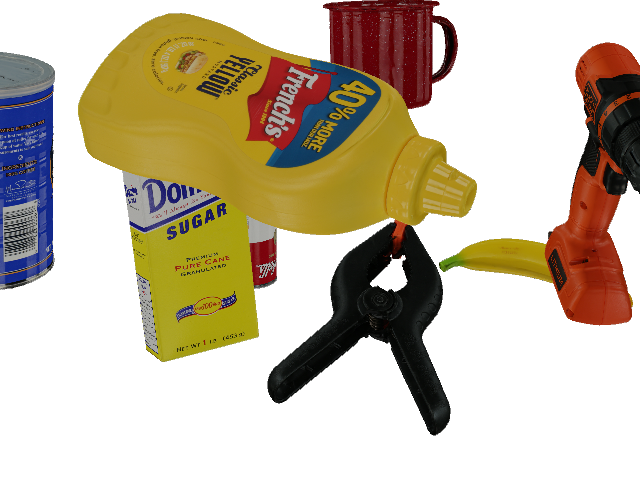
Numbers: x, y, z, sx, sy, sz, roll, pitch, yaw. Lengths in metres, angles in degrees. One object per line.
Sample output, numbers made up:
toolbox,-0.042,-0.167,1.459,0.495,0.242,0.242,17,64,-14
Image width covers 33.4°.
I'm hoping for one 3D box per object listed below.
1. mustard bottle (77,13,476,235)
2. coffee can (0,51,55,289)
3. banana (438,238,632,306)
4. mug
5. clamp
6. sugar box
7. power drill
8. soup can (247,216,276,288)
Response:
mustard bottle,-0.015,-0.051,0.517,0.192,0.058,0.096,22,49,21
coffee can,-0.234,-0.050,0.729,0.103,0.140,0.103,5,22,-2
banana,0.224,0.032,1.085,0.198,0.037,0.069,11,47,27
mug,0.060,-0.152,0.865,0.117,0.081,0.093,-10,17,-27
clamp,0.030,0.055,0.738,0.120,0.171,0.039,7,-43,0
sugar box,-0.107,0.004,0.887,0.093,0.176,0.048,-14,20,-27
power drill,0.218,-0.031,0.793,0.057,0.188,0.184,4,35,-1
soup can,-0.081,-0.006,1.151,0.068,0.102,0.068,0,17,0
